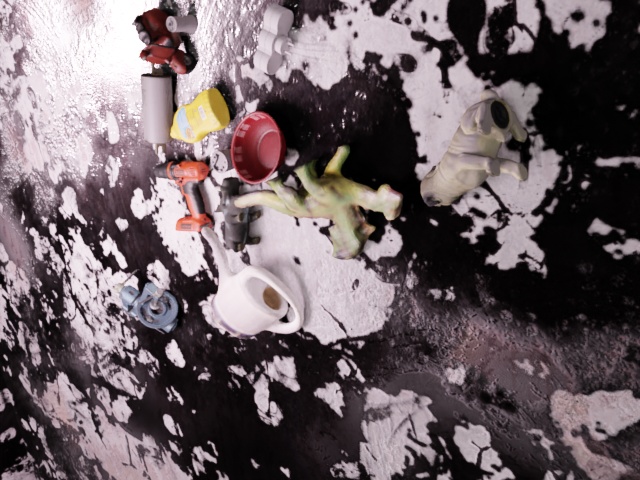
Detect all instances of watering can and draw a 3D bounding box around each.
[{"bbox_3d":[-0.198,0.125,1.289,0.346,0.106,0.221,43,127,-10],"label":"watering can"}]

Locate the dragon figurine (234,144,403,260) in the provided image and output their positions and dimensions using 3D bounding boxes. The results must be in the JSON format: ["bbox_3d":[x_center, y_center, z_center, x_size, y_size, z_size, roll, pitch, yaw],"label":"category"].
[{"bbox_3d":[0.003,-0.056,1.112,0.406,0.124,0.241,-21,102,40],"label":"dragon figurine"}]
